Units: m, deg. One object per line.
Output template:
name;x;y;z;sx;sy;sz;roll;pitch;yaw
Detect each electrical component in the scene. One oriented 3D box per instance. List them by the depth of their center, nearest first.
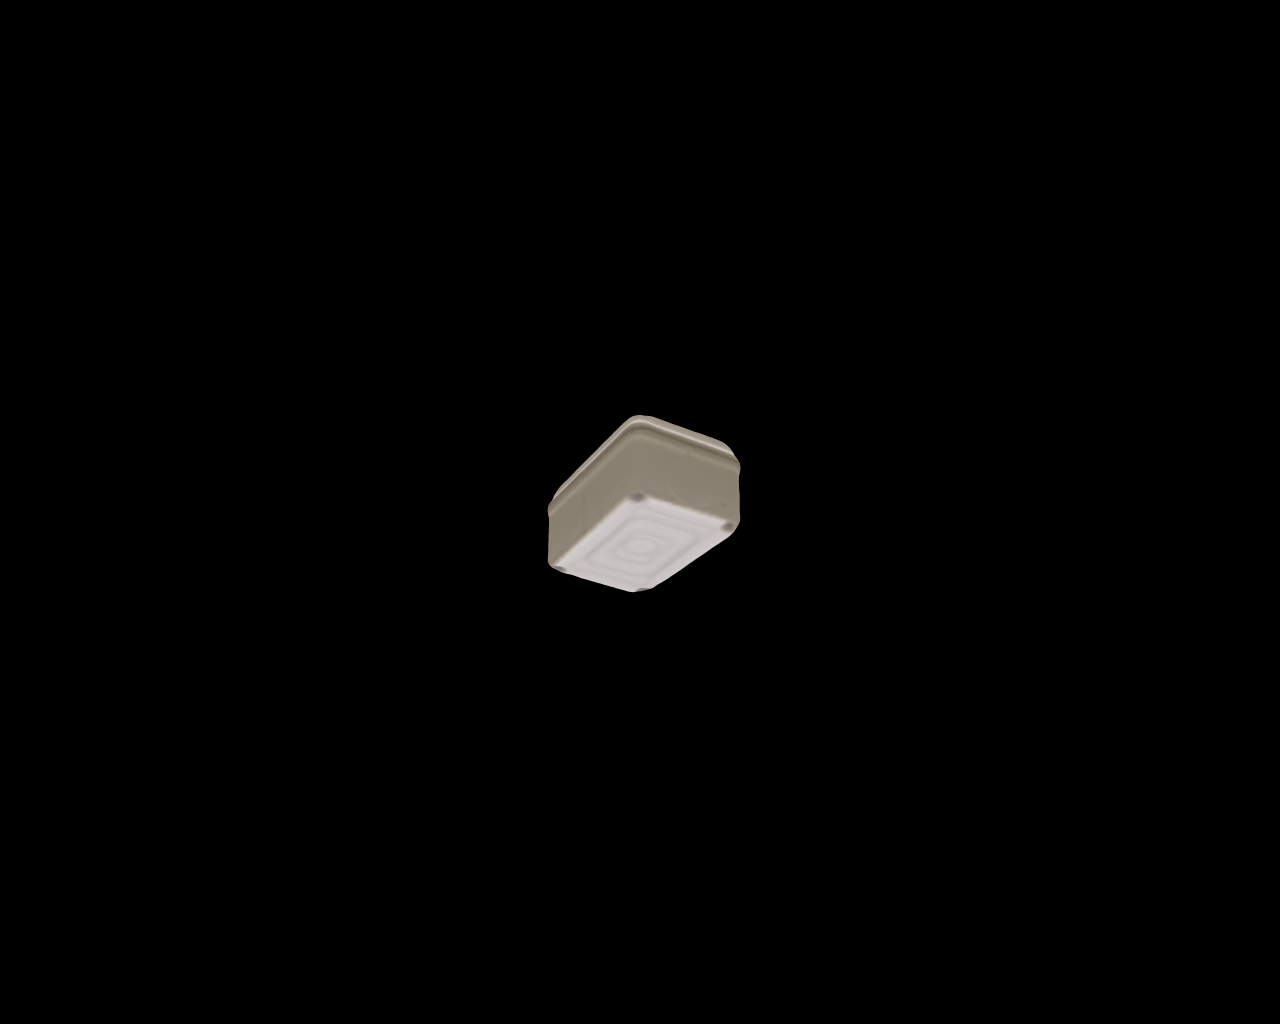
electrical component;0.001;-0.003;0.650;0.078;0.057;0.113;18;-35;-27
